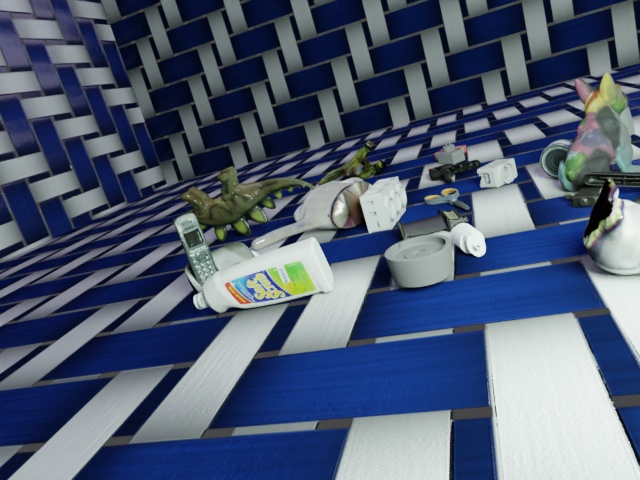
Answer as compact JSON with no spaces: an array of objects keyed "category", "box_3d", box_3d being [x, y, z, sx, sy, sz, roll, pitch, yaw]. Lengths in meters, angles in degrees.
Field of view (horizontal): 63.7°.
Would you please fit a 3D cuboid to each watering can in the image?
[{"category":"watering can","box_3d":[0.004,-0.066,1.304,0.353,0.102,0.224,-38,24,-29]}]

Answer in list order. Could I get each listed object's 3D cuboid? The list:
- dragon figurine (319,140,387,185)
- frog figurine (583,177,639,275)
[{"category":"dragon figurine","box_3d":[0.101,-0.247,1.883,0.240,0.122,0.416,-28,7,27]},{"category":"frog figurine","box_3d":[0.440,0.000,0.673,0.160,0.121,0.139,25,17,10]}]
